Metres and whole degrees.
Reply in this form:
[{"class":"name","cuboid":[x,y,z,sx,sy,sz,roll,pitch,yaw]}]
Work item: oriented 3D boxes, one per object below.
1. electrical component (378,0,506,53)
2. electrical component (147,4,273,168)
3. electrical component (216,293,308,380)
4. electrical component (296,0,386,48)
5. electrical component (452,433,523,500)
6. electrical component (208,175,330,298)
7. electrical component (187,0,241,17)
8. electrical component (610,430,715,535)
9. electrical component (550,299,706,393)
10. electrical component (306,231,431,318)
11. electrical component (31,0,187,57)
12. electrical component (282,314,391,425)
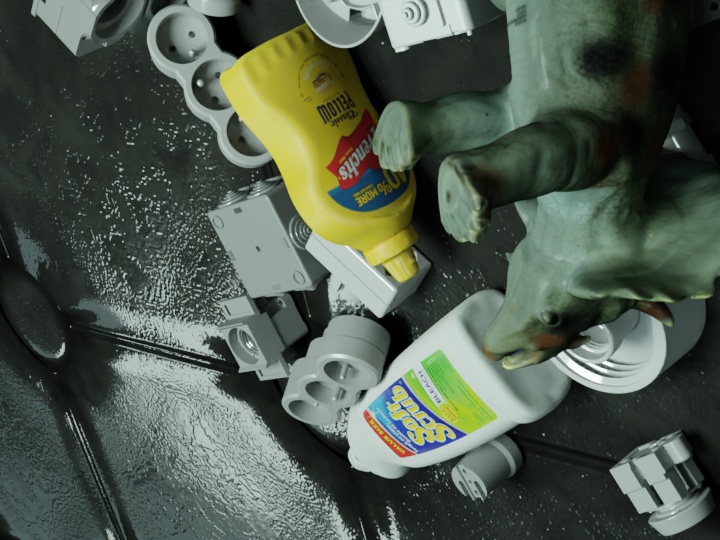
[{"class":"electrical component","cuboid":[0.052,-0.171,0.630,0.062,0.096,0.061,-2,113,45]},{"class":"electrical component","cuboid":[-0.113,-0.141,0.849,0.138,0.052,0.074,53,174,-7]},{"class":"electrical component","cuboid":[-0.084,0.054,0.949,0.042,0.064,0.081,-12,108,49]},{"class":"electrical component","cuboid":[-0.004,-0.199,0.690,0.099,0.064,0.099,25,133,31]},{"class":"electrical component","cuboid":[0.100,0.155,0.853,0.040,0.046,0.040,29,138,29]},{"class":"electrical component","cuboid":[-0.069,-0.027,0.889,0.100,0.048,0.099,-12,110,47]},{"class":"electrical component","cuboid":[-0.106,-0.217,0.799,0.040,0.040,0.046,32,130,24]},{"class":"electrical component","cuboid":[0.211,0.148,0.741,0.055,0.048,0.066,59,141,7]},{"class":"electrical component","cuboid":[0.160,0.029,0.695,0.108,0.060,0.108,25,132,31]},{"class":"electrical component","cuboid":[0.000,0.000,0.842,0.083,0.047,0.075,43,139,13]},{"class":"electrical component","cuboid":[-0.162,-0.247,0.780,0.060,0.105,0.186,47,140,8]},{"class":"electrical component","cuboid":[-0.017,0.071,0.894,0.052,0.073,0.138,24,146,-11]}]
